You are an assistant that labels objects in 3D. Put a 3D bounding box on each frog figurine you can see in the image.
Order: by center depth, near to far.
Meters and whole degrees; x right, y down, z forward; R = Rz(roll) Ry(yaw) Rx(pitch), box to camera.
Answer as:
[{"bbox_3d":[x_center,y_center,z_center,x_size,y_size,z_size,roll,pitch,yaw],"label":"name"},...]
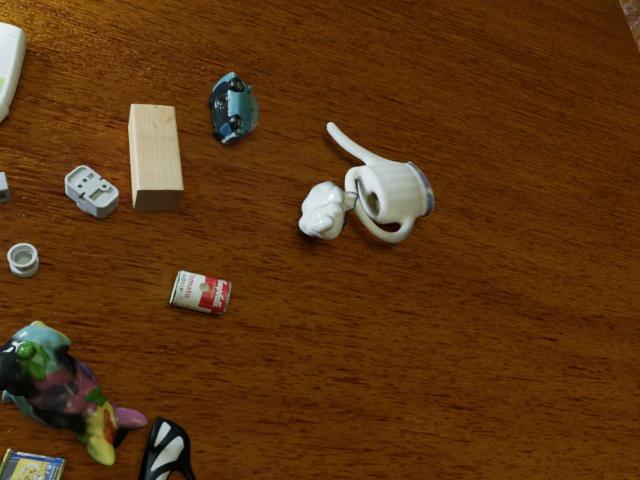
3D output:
[{"bbox_3d":[0.003,-0.057,1.130,0.123,0.135,0.161,53,33,3],"label":"frog figurine"}]

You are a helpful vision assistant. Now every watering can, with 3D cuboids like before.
[{"bbox_3d":[0.154,-0.155,1.284,0.225,0.102,0.353,-8,67,-29],"label":"watering can"}]
